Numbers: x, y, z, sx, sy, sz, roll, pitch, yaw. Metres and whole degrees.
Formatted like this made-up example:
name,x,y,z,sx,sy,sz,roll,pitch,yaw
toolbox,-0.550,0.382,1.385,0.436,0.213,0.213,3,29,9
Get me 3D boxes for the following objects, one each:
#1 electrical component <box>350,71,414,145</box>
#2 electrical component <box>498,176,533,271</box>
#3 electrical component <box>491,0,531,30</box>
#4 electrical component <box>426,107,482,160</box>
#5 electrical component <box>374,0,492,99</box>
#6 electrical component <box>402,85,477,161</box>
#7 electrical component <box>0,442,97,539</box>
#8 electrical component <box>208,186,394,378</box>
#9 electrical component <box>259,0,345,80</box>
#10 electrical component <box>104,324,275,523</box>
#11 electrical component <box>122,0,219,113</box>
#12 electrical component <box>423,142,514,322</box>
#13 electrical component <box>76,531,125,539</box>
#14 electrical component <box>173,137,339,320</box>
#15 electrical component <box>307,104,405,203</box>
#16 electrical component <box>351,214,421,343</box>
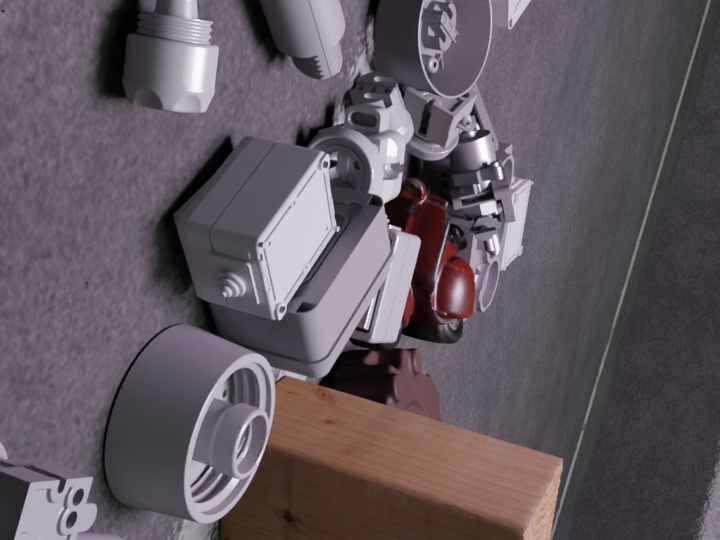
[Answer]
name,x,y,z,sx,sy,sz,roll,pitch,yaw
electrical component,0.014,-0.113,0.766,0.040,0.040,0.046,-62,150,-32
electrical component,0.130,-0.057,1.068,0.062,0.061,0.096,-36,136,-59
electrical component,0.107,-0.263,0.875,0.078,0.057,0.113,-56,152,-42
electrical component,0.087,-0.128,0.935,0.062,0.048,0.048,-59,155,-52
electrical component,0.053,-0.178,0.782,0.099,0.064,0.099,14,90,-70
electrical component,0.058,-0.120,0.848,0.048,0.066,0.055,-47,163,-37
electrical component,-0.152,0.097,0.451,0.066,0.055,0.048,21,84,-69
electrical component,-0.035,0.004,0.661,0.057,0.078,0.113,80,31,-42
electrical component,-0.031,-0.144,0.618,0.081,0.043,0.043,71,38,-56
electrical component,-0.087,0.090,0.608,0.108,0.060,0.108,15,90,-69
electrical component,-0.087,-0.106,0.501,0.043,0.043,0.062,-21,122,-65
electrical component,0.098,-0.039,0.996,0.089,0.062,0.150,-40,140,-57
electrical component,-0.137,0.155,0.546,0.081,0.043,0.043,42,64,-67
electrical component,-0.061,-0.021,0.598,0.061,0.061,0.096,82,30,-45
electrical component,-0.006,-0.068,0.717,0.057,0.058,0.078,-33,132,-64
electrical component,0.000,0.000,0.770,0.061,0.062,0.096,10,95,-69
